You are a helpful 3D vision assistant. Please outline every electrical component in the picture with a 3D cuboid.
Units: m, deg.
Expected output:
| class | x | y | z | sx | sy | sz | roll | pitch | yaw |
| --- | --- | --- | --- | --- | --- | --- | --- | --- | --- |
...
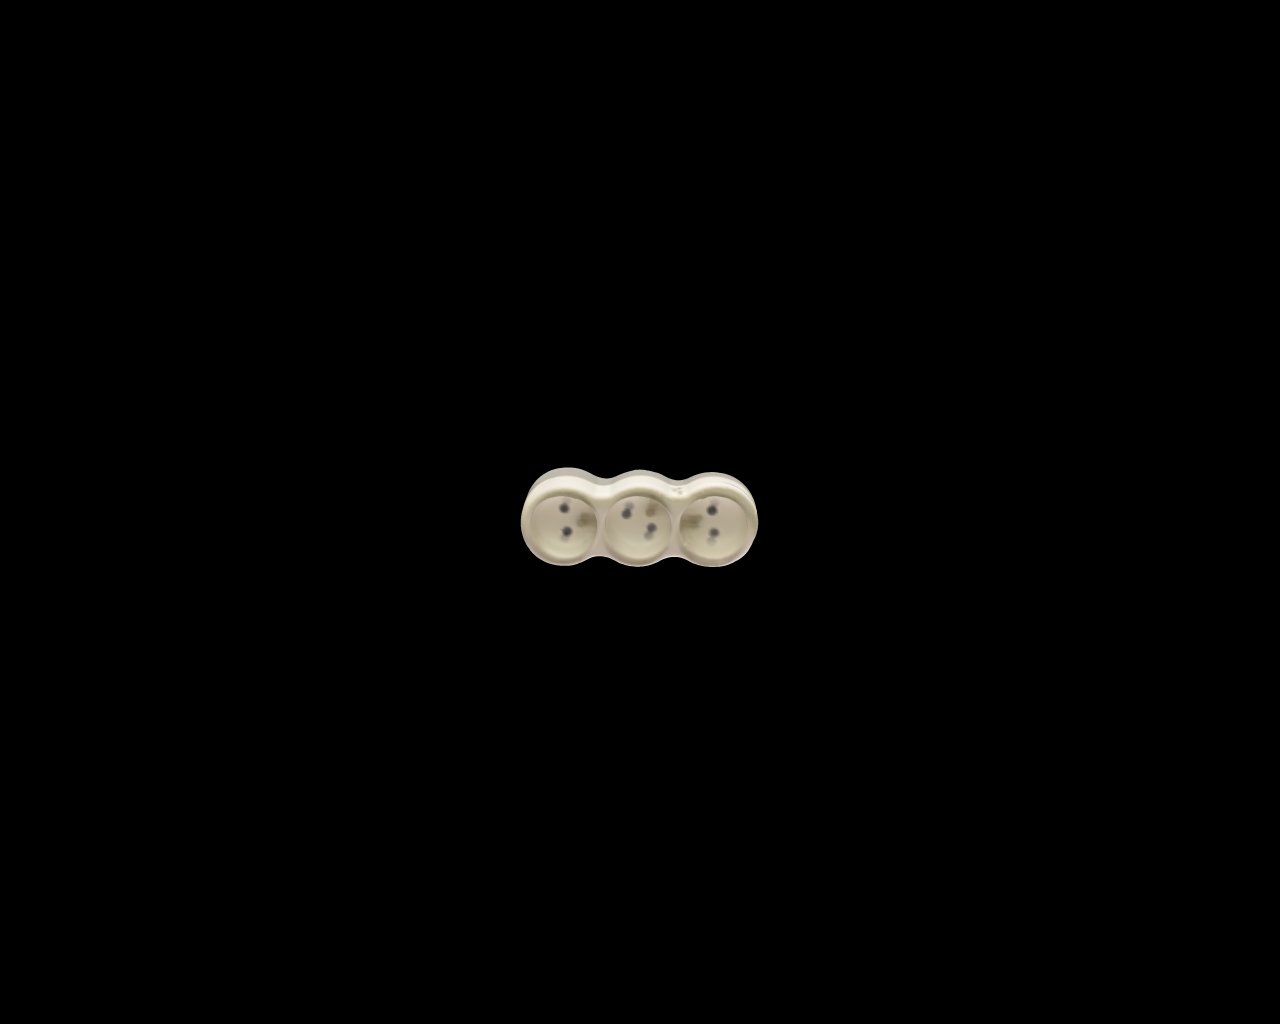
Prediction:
| class | x | y | z | sx | sy | sz | roll | pitch | yaw |
| --- | --- | --- | --- | --- | --- | --- | --- | --- | --- |
| electrical component | 0.001 | -0.003 | 0.650 | 0.138 | 0.052 | 0.074 | 1 | 20 | 2 |
